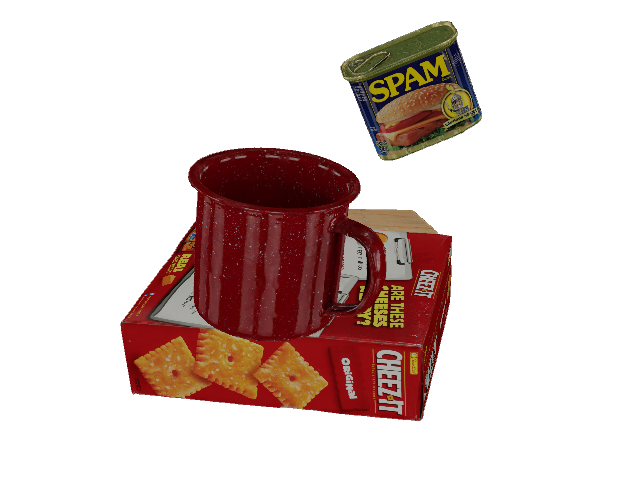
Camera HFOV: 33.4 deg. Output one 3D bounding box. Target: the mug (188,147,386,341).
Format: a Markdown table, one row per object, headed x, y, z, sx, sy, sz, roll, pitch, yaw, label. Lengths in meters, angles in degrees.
| x | y | z | sx | sy | sz | roll | pitch | yaw | label |
| --- | --- | --- | --- | --- | --- | --- | --- | --- | --- |
| -0.017 | 0.006 | 0.583 | 0.117 | 0.081 | 0.093 | 17 | 26 | 23 | mug |

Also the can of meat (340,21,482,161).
| x | y | z | sx | sy | sz | roll | pitch | yaw | label |
| --- | --- | --- | --- | --- | --- | --- | --- | --- | --- |
| 0.080 | -0.126 | 0.911 | 0.102 | 0.084 | 0.057 | -21 | 26 | 6 | can of meat |

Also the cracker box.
| x | y | z | sx | sy | sz | roll | pitch | yaw | label |
| --- | --- | --- | --- | --- | --- | --- | --- | --- | --- |
| -0.017 | 0.055 | 0.797 | 0.214 | 0.072 | 0.164 | 4 | 28 | 13 | cracker box |

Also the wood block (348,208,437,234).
| x | y | z | sx | sy | sz | roll | pitch | yaw | label |
| --- | --- | --- | --- | --- | --- | --- | --- | --- | --- |
| -0.001 | 0.021 | 1.037 | 0.206 | 0.091 | 0.090 | 1 | 16 | -13 | wood block |
